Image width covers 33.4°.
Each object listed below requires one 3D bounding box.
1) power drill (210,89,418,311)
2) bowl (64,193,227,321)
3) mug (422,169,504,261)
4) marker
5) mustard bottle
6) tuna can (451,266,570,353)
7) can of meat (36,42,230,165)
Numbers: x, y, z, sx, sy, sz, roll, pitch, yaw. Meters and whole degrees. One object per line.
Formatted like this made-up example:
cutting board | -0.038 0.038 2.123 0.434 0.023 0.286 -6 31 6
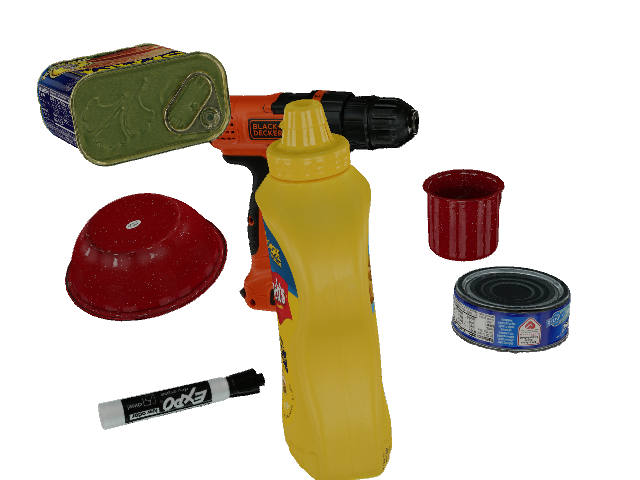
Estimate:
power drill | -0.004 -0.032 0.890 0.185 0.188 0.057 4 18 24
bowl | -0.174 0.003 1.027 0.162 0.055 0.162 -6 40 5
mug | 0.173 -0.033 1.246 0.093 0.081 0.117 18 33 37
marker | -0.098 0.113 0.767 0.121 0.020 0.020 -11 4 -19
mustard bottle | 0.001 0.022 0.550 0.058 0.192 0.096 -8 22 -5
tuna can | 0.140 0.049 0.784 0.086 0.034 0.086 0 20 0
can of meat | -0.121 -0.090 0.679 0.101 0.057 0.084 -17 23 -26
